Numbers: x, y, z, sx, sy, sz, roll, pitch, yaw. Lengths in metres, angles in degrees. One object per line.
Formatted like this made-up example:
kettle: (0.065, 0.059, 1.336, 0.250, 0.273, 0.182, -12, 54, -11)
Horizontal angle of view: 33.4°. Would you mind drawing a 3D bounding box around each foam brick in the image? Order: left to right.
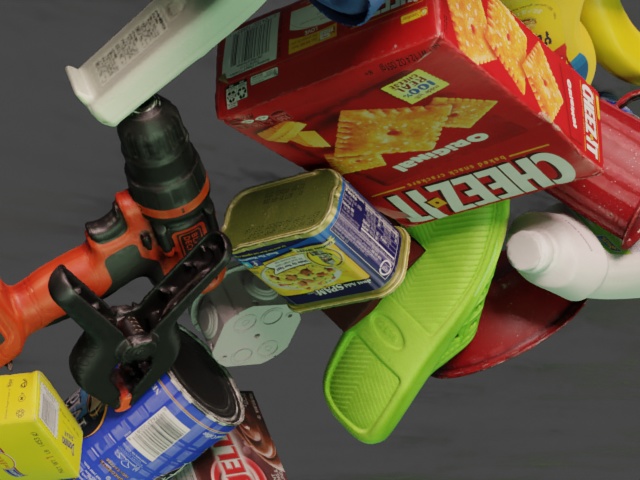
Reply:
foam brick: (0.032, 0.022, 0.818, 0.078, 0.053, 0.051, -52, 169, 35)

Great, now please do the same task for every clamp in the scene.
clamp: (-0.118, 0.056, 0.718, 0.120, 0.039, 0.172, -13, 148, -18)

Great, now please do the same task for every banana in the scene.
banana: (0.241, -0.156, 0.814, 0.197, 0.037, 0.070, 9, 112, -41)

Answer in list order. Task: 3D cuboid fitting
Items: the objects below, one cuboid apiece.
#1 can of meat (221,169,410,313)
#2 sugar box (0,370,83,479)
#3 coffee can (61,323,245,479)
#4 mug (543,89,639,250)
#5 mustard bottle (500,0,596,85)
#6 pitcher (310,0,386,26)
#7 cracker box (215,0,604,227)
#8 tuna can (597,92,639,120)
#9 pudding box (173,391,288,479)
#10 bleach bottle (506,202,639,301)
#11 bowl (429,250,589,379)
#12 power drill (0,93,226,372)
can of meat: (-0.005, 0.001, 0.720, 0.102, 0.057, 0.083, -13, 141, 35)
sugar box: (-0.266, 0.140, 0.747, 0.176, 0.048, 0.093, -10, 141, 4)
coffee can: (-0.144, 0.144, 0.830, 0.140, 0.103, 0.102, -40, 141, 11)
mug: (0.226, -0.063, 0.796, 0.117, 0.082, 0.093, -54, 158, -1)
mustard bottle: (0.144, -0.131, 0.752, 0.096, 0.058, 0.191, -16, 144, 8)
pitcher: (0.061, -0.230, 0.503, 0.242, 0.149, 0.145, -43, 126, -8)
cracker box: (0.063, -0.085, 0.685, 0.164, 0.072, 0.213, -15, 153, 35)
tuna can: (0.222, -0.080, 0.882, 0.086, 0.034, 0.086, -18, 140, -16)
pudding box: (-0.083, 0.180, 0.901, 0.089, 0.113, 0.039, 10, 130, -40)
bleach bottle: (0.214, 0.004, 0.867, 0.250, 0.103, 0.068, 1, 129, -54)
bowl: (0.148, 0.054, 0.923, 0.162, 0.162, 0.055, -31, 99, -1)
power drill: (-0.158, 0.000, 0.700, 0.187, 0.057, 0.184, -23, 142, -10)
